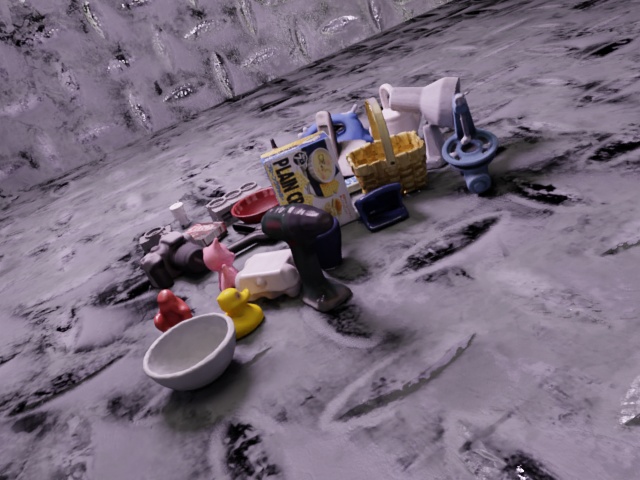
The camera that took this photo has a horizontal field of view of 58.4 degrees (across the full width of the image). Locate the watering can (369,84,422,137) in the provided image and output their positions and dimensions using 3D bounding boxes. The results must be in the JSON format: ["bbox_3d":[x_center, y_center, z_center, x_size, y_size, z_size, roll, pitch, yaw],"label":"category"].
[{"bbox_3d":[0.216,-0.346,1.598,0.173,0.194,0.100,-36,30,-27],"label":"watering can"}]

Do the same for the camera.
[{"bbox_3d":[-0.339,0.042,1.369,0.136,0.101,0.143,10,40,47],"label":"camera"}]

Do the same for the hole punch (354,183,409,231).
[{"bbox_3d":[0.129,-0.086,1.281,0.108,0.091,0.101,-23,26,-4],"label":"hole punch"}]

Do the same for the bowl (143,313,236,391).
[{"bbox_3d":[-0.213,0.205,0.991,0.167,0.075,0.167,-17,26,9],"label":"bowl"}]

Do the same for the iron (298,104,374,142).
[{"bbox_3d":[0.023,-0.304,1.720,0.258,0.142,0.118,-19,26,5],"label":"iron"}]

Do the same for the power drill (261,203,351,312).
[{"bbox_3d":[-0.019,0.022,1.048,0.076,0.209,0.228,-34,29,-25],"label":"power drill"}]

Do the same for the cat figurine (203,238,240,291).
[{"bbox_3d":[-0.208,0.055,1.228,0.067,0.118,0.127,-26,26,-10],"label":"cat figurine"}]

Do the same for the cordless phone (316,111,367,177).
[{"bbox_3d":[0.058,-0.267,1.572,0.147,0.185,0.094,2,34,38],"label":"cordless phone"}]

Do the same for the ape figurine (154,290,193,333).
[{"bbox_3d":[-0.300,0.142,1.157,0.077,0.092,0.076,-11,28,19],"label":"ape figurine"}]

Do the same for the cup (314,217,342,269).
[{"bbox_3d":[0.011,0.004,1.190,0.091,0.095,0.118,-10,28,21],"label":"cup"}]

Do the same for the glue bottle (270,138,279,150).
[{"bbox_3d":[-0.103,-0.200,1.577,0.037,0.173,0.078,-19,26,4],"label":"glue bottle"}]

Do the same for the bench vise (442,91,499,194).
[{"bbox_3d":[0.314,-0.232,1.276,0.121,0.220,0.207,-22,26,-2],"label":"bench vise"}]

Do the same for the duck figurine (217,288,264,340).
[{"bbox_3d":[-0.166,0.134,1.081,0.105,0.086,0.077,-31,28,-20],"label":"duck figurine"}]

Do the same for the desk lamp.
[{"bbox_3d":[0.267,-0.292,1.434,0.202,0.214,0.118,-7,30,27],"label":"desk lamp"}]

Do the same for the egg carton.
[{"bbox_3d":[-0.098,0.073,1.167,0.150,0.069,0.107,-9,28,23],"label":"egg carton"}]
